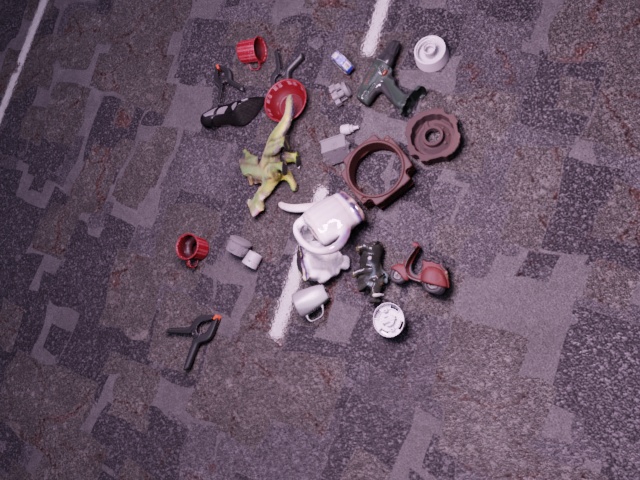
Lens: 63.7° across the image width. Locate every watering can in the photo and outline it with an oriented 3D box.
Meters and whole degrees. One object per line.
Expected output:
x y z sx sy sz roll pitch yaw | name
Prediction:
0.005 -0.082 1.631 0.225 0.102 0.354 -32 41 -7 | watering can

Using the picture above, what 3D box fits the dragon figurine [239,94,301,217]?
-0.189 -0.282 1.764 0.242 0.122 0.413 -2 83 31 | dragon figurine

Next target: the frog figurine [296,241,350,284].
0.009 0.065 1.630 0.160 0.120 0.140 -7 64 -16 | frog figurine
